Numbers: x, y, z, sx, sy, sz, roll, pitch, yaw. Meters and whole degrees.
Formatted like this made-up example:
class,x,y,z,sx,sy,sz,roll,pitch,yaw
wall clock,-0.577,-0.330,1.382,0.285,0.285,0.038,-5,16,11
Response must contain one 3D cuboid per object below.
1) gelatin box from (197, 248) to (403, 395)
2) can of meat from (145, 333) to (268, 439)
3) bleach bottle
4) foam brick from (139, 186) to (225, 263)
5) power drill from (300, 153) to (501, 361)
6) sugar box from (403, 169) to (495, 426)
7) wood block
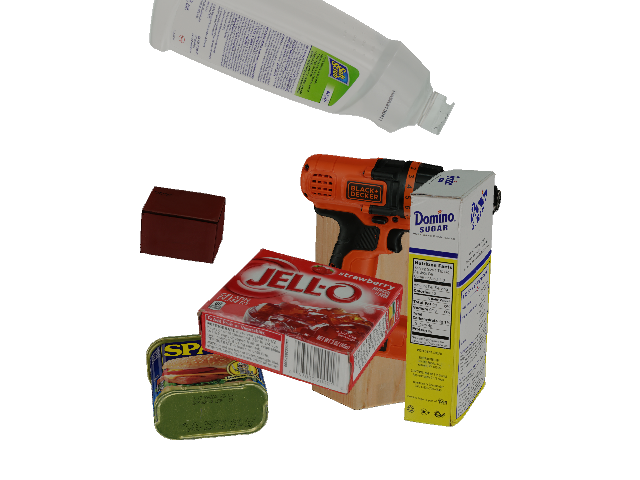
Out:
class,x,y,z,sx,sy,sz,roll,pitch,yaw
gelatin box,-0.010,0.040,0.574,0.089,0.030,0.073,15,32,21
can of meat,-0.098,0.126,0.928,0.102,0.057,0.084,-4,27,-9
bleach bottle,-0.012,-0.150,0.868,0.251,0.068,0.103,27,-34,2
foam brick,-0.138,-0.016,1.081,0.078,0.051,0.053,9,31,3
power drill,0.069,0.015,0.996,0.185,0.188,0.057,9,20,17
sugar box,0.096,0.041,0.800,0.048,0.176,0.093,5,16,23
wood block,0.051,0.071,1.186,0.090,0.206,0.091,-4,11,-34
